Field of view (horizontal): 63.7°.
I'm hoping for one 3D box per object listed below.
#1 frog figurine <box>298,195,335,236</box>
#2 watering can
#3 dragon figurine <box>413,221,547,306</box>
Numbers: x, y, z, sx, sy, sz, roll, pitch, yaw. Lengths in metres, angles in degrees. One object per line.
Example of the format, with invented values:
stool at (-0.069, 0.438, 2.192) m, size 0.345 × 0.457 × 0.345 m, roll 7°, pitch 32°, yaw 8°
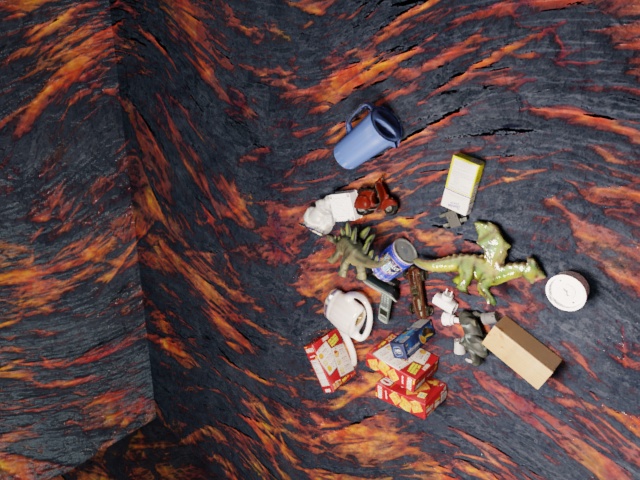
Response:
frog figurine at (0.006, -0.103, 2.042) m, size 0.139 × 0.121 × 0.160 m, roll 26°, pitch 87°, yaw 45°
watering can at (0.106, 0.339, 2.091) m, size 0.227 × 0.105 × 0.340 m, roll 34°, pitch 126°, yaw 32°
dragon figurine at (0.498, 0.055, 1.628) m, size 0.414 × 0.122 × 0.240 m, roll 27°, pitch 106°, yaw 32°
